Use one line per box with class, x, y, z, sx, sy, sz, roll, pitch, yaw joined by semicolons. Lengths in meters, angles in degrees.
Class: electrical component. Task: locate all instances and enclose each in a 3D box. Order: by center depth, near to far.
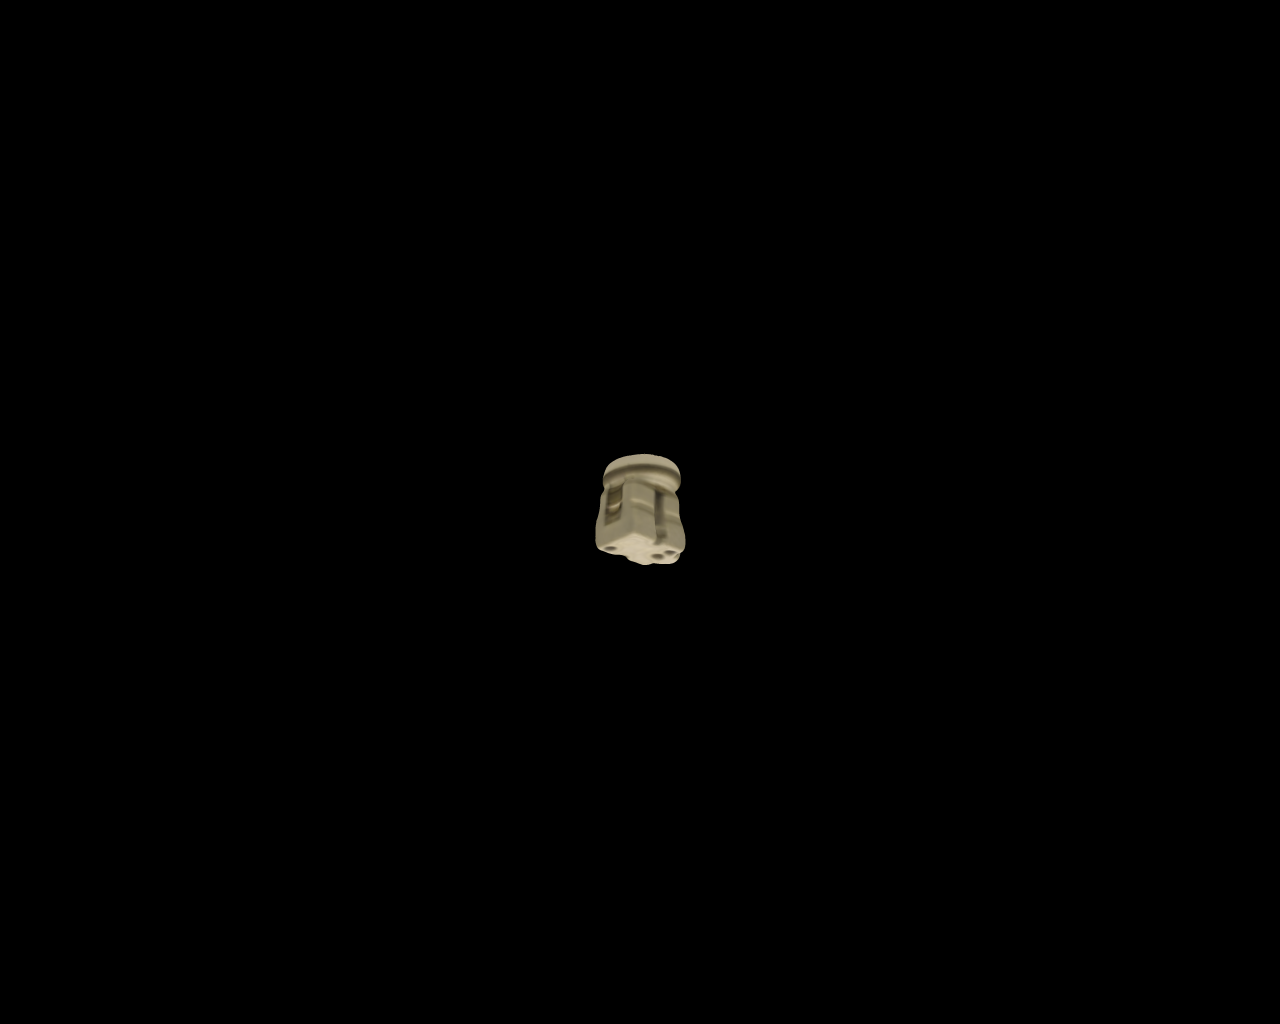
electrical component;0.001;-0.003;0.650;0.048;0.055;0.066;-22;-31;40
